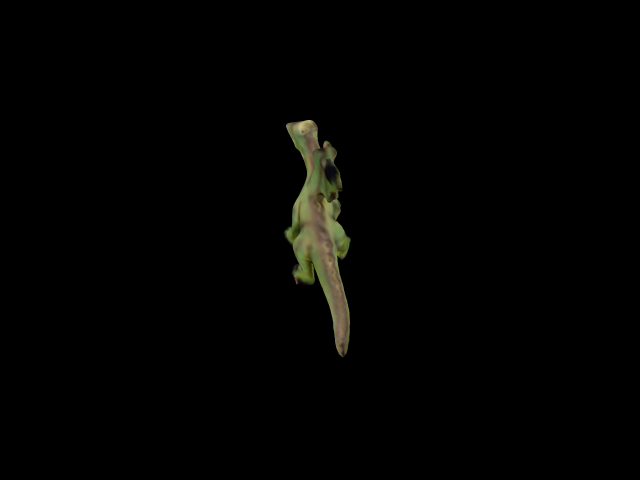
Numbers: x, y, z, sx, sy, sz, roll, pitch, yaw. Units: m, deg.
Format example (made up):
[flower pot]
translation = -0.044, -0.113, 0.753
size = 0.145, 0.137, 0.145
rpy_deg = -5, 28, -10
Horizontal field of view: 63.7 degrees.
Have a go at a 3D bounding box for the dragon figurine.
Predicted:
[dragon figurine]
translation = 0.003, -0.043, 0.850
size = 0.122, 0.420, 0.237
rpy_deg = -11, -38, -8
